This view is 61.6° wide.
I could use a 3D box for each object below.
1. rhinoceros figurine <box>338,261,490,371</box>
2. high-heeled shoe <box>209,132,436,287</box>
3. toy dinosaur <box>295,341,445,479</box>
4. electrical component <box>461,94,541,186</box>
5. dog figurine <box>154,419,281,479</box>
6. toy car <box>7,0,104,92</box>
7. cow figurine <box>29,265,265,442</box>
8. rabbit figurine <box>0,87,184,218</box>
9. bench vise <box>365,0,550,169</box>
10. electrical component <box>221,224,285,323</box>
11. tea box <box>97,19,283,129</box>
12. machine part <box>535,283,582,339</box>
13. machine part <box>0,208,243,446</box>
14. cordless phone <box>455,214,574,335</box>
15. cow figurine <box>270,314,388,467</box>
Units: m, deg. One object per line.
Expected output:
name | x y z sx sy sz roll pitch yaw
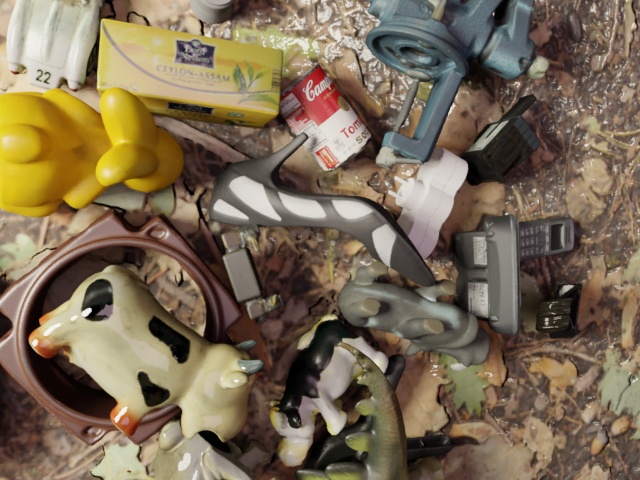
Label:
rhinoceros figurine | 0.113 0.097 0.633 0.190 0.112 0.073 20 53 -5
high-heeled shoe | -0.001 -0.002 0.587 0.145 0.086 0.248 -43 94 13
toy dinosaur | 0.061 0.320 0.605 0.198 0.105 0.470 -1 106 -17
electrical component | 0.233 -0.124 0.673 0.119 0.075 0.047 -45 104 -13
dog figurine | -0.144 0.288 0.552 0.172 0.121 0.190 43 82 -20
toy car | -0.247 -0.245 0.523 0.073 0.056 0.201 14 89 -18
cow figurine | -0.138 0.105 0.480 0.127 0.085 0.194 -42 104 -4
rabbit figurine | -0.209 -0.089 0.511 0.173 0.162 0.122 4 80 -35
bench vise | 0.138 -0.185 0.610 0.223 0.129 0.240 22 90 -19
electrical component | -0.071 0.036 0.565 0.045 0.078 0.102 -19 84 -1
tea box | -0.130 -0.161 0.544 0.170 0.098 0.068 5 92 -16
machine part | 0.316 0.094 0.701 0.139 0.039 0.084 8 98 -56
machine part | -0.197 0.085 0.546 0.201 0.087 0.201 -40 105 -11
cordless phone | 0.269 0.037 0.698 0.184 0.089 0.146 -6 95 -33
cow figurine | -0.008 0.172 0.618 0.098 0.068 0.167 43 78 -10
